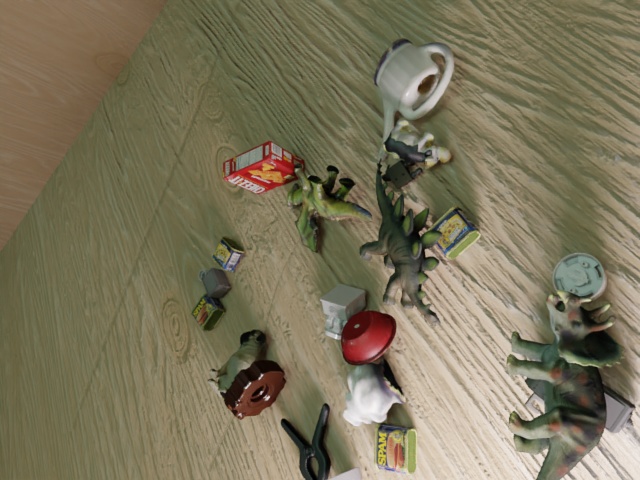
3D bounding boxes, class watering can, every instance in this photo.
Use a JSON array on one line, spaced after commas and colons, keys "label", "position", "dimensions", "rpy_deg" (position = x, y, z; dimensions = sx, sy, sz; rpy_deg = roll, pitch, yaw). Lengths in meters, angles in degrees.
[{"label": "watering can", "position": [0.221, -0.406, 1.425], "dimensions": [0.104, 0.342, 0.229], "rpy_deg": [10, 38, -45]}]

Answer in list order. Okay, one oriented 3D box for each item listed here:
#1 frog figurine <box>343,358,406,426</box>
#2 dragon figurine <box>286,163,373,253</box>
[{"label": "frog figurine", "position": [0.108, 0.375, 1.237], "dimensions": [0.158, 0.139, 0.122], "rpy_deg": [-37, -17, 12]}, {"label": "dragon figurine", "position": [0.005, -0.075, 1.487], "dimensions": [0.122, 0.238, 0.418], "rpy_deg": [-5, 35, -29]}]
